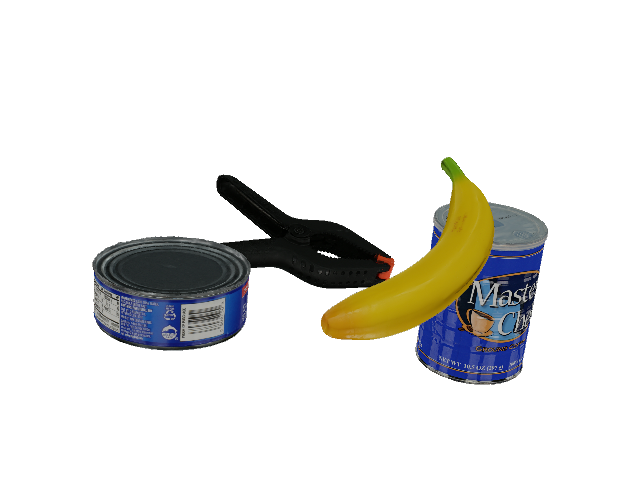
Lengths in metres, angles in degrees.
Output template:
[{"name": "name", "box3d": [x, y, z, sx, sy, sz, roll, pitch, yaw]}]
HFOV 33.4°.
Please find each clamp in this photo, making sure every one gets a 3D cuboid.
[{"name": "clamp", "box3d": [-0.032, 0.008, 1.070, 0.210, 0.036, 0.164, 20, 34, 6]}]

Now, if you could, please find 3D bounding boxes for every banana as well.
[{"name": "banana", "box3d": [0.075, 0.016, 0.753, 0.070, 0.037, 0.197, 25, 47, 18]}]

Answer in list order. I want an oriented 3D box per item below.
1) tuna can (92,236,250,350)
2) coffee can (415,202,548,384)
[{"name": "tuna can", "box3d": [-0.082, 0.028, 0.588, 0.086, 0.034, 0.086, 4, 20, -2]}, {"name": "coffee can", "box3d": [0.147, 0.047, 0.986, 0.103, 0.140, 0.103, 5, 23, -2]}]
